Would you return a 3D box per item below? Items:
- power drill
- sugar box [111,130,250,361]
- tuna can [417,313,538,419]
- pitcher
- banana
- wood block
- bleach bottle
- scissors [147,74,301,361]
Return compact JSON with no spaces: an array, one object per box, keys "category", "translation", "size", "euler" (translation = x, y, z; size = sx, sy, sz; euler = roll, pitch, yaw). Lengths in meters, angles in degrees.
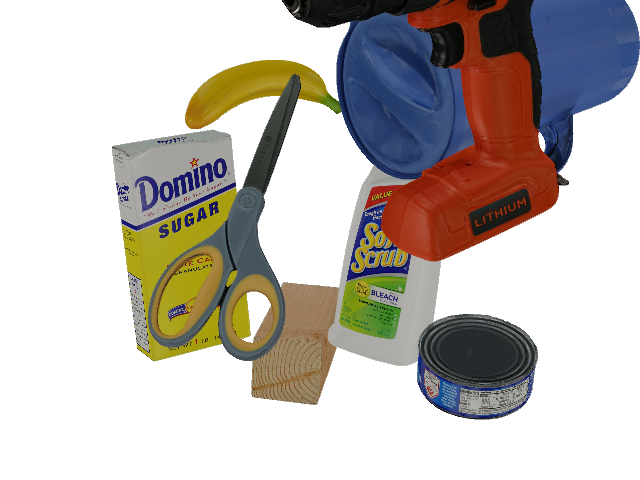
[{"category":"power drill","translation":[0.066,-0.086,0.556],"size":[0.184,0.188,0.057],"euler":[-22,37,-25]},{"category":"sugar box","translation":[-0.113,0.003,0.884],"size":[0.093,0.176,0.048],"euler":[-13,20,-27]},{"category":"tuna can","translation":[0.113,0.091,0.776],"size":[0.086,0.034,0.086],"euler":[0,31,0]},{"category":"pitcher","translation":[0.147,-0.130,0.858],"size":[0.242,0.149,0.145],"euler":[-19,34,-33]},{"category":"banana","translation":[-0.064,-0.153,1.091],"size":[0.197,0.070,0.037],"euler":[-13,-37,-37]},{"category":"wood block","translation":[-0.029,0.136,1.464],"size":[0.091,0.090,0.206],"euler":[6,18,7]},{"category":"bleach bottle","translation":[0.068,-0.012,1.020],"size":[0.103,0.251,0.067],"euler":[15,20,32]},{"category":"scissors","translation":[-0.035,-0.008,0.695],"size":[0.096,0.201,0.016],"euler":[32,-12,12]}]
